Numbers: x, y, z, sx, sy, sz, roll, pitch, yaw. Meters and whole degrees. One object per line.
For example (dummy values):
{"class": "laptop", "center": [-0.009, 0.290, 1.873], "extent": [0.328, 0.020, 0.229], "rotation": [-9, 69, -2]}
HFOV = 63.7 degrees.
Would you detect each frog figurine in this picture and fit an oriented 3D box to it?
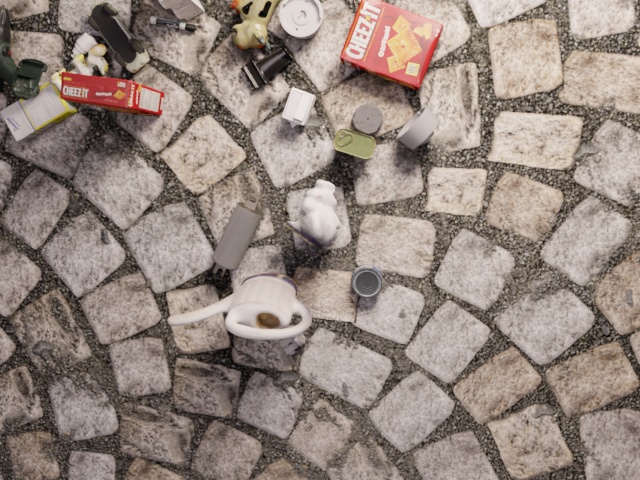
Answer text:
{"class": "frog figurine", "center": [0.004, -0.067, 1.324], "extent": [0.136, 0.124, 0.159], "rotation": [36, 91, -34]}

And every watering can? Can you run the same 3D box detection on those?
{"class": "watering can", "center": [-0.189, 0.168, 1.313], "extent": [0.348, 0.229, 0.102], "rotation": [6, 117, 4]}
